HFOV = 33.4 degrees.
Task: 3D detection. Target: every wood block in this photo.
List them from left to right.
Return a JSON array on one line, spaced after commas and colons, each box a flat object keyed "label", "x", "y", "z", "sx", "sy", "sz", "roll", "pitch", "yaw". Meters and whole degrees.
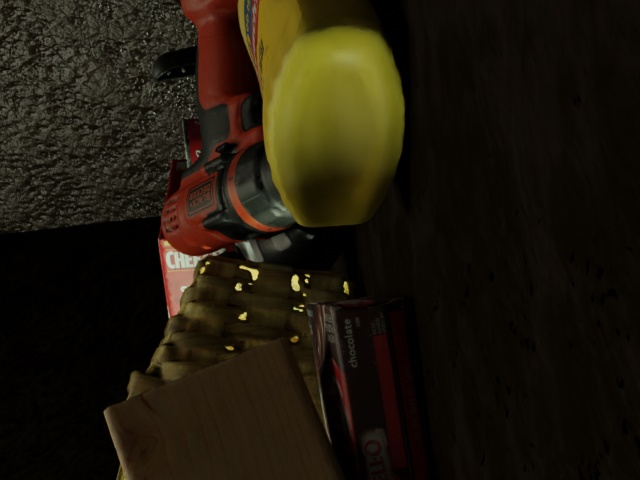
[{"label": "wood block", "x": -0.016, "y": 0.163, "z": 0.477, "sx": 0.090, "sy": 0.090, "sz": 0.206, "roll": 84, "pitch": 163, "yaw": -66}]

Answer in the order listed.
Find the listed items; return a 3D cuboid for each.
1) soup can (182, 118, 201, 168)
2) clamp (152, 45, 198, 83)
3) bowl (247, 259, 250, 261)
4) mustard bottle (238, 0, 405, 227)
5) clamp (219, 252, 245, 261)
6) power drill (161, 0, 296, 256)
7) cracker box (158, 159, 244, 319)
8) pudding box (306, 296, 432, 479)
[{"label": "soup can", "x": -0.068, "y": -0.079, "z": 0.947, "sx": 0.068, "sy": 0.102, "sz": 0.068, "roll": 173, "pitch": 90, "yaw": -85}, {"label": "clamp", "x": -0.069, "y": -0.146, "z": 0.852, "sx": 0.120, "sy": 0.039, "sz": 0.171, "roll": 41, "pitch": -139, "yaw": -32}, {"label": "bowl", "x": -0.056, "y": -0.025, "z": 1.144, "sx": 0.162, "sy": 0.055, "sz": 0.162, "roll": 173, "pitch": 90, "yaw": -84}, {"label": "mustard bottle", "x": -0.006, "y": -0.093, "z": 0.507, "sx": 0.191, "sy": 0.058, "sz": 0.096, "roll": -104, "pitch": 11, "yaw": -56}, {"label": "clamp", "x": -0.056, "y": 0.090, "z": 0.921, "sx": 0.209, "sy": 0.036, "sz": 0.164, "roll": -3, "pitch": -82, "yaw": -75}, {"label": "power drill", "x": -0.038, "y": -0.093, "z": 0.640, "sx": 0.185, "sy": 0.057, "sz": 0.187, "roll": -20, "pitch": 64, "yaw": 51}, {"label": "cracker box", "x": -0.102, "y": 0.050, "z": 1.015, "sx": 0.164, "sy": 0.072, "sz": 0.214, "roll": -97, "pitch": 3, "yaw": -61}, {"label": "pudding box", "x": 0.021, "y": 0.073, "z": 0.522, "sx": 0.113, "sy": 0.039, "sz": 0.090, "roll": 151, "pitch": 112, "yaw": -85}]
